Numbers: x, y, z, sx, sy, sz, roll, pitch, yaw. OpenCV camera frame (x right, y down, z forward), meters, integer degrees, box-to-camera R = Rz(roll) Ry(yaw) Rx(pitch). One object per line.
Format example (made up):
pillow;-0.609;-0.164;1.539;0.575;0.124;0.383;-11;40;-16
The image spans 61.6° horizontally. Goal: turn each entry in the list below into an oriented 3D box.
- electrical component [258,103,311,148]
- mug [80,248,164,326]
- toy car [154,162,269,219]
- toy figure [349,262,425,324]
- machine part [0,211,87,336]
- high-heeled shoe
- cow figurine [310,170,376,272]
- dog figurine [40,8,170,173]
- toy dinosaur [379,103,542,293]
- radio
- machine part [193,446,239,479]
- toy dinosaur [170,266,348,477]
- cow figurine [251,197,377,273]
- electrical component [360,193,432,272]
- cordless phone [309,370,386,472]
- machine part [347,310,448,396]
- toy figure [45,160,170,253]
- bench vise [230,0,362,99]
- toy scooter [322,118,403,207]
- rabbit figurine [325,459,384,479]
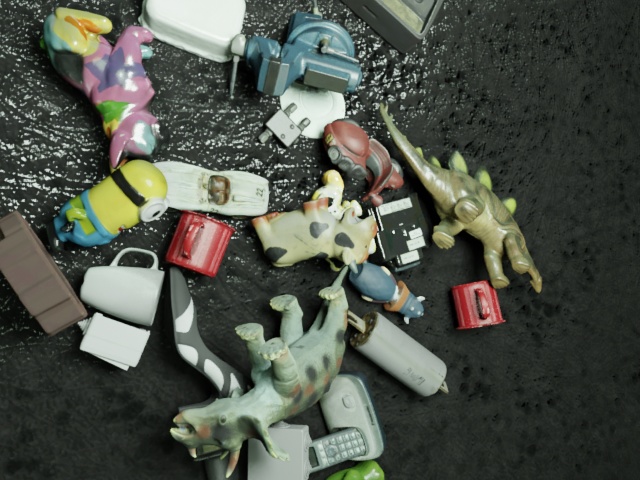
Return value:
electrical component;-0.063;-0.194;0.944;0.094;0.021;0.063;-47;107;-10
mug;-0.287;0.064;0.785;0.107;0.081;0.109;12;82;-14
toy car;-0.180;-0.079;0.863;0.202;0.056;0.073;6;81;-23
toy figure;0.124;0.092;0.971;0.154;0.064;0.058;33;33;-21
machine part;-0.373;0.046;0.702;0.056;0.179;0.179;-33;96;-23
high-heeled shoe;-0.158;0.159;0.829;0.145;0.086;0.248;-5;89;-27
cow figurine;0.023;-0.034;0.943;0.098;0.068;0.167;-25;91;-14
dog figurine;-0.318;-0.208;0.796;0.191;0.108;0.219;7;83;-23
toy dinosaur;0.269;-0.067;1.004;0.471;0.105;0.198;43;37;-14
radio;0.124;-0.488;1.044;0.229;0.073;0.131;36;70;-15
machine part;-0.151;0.354;0.827;0.084;0.039;0.138;-10;85;-32
toy dinosaur;-0.032;0.193;0.828;0.405;0.131;0.192;-29;118;-49
cow figurine;-0.002;-0.003;0.871;0.085;0.195;0.127;-36;112;-68
electrical component;0.139;-0.010;0.993;0.115;0.058;0.134;-14;89;-23
cordless phone;0.005;0.304;0.886;0.184;0.089;0.146;-18;90;-6
machine part;0.139;0.202;0.951;0.243;0.079;0.079;39;70;-15
toy figure;-0.302;-0.046;0.763;0.180;0.082;0.089;-23;122;2
bench vise;-0.037;-0.331;0.926;0.224;0.128;0.241;5;50;0
toy scooter;0.076;-0.129;0.954;0.184;0.075;0.135;34;43;-20
rabbit figurine;0.060;0.419;0.835;0.159;0.170;0.121;8;79;-23
